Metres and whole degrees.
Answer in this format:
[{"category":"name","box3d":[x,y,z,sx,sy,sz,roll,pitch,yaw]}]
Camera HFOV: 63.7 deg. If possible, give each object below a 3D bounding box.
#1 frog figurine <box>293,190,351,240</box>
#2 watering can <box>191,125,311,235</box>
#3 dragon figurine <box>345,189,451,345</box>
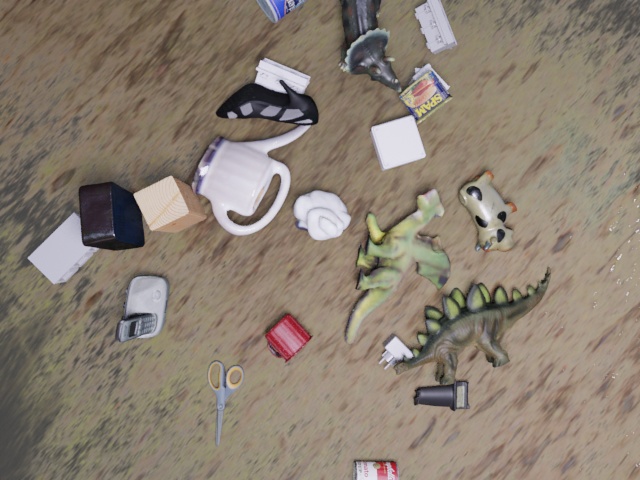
[{"category":"frog figurine","box3d":[0.004,-0.061,1.210,0.137,0.159,0.123,28,87,-1]},{"category":"watering can","box3d":[-0.169,-0.183,1.246,0.224,0.103,0.352,24,74,-1]},{"category":"dragon figurine","box3d":[0.205,0.070,1.246,0.242,0.123,0.407,9,101,-8]}]
